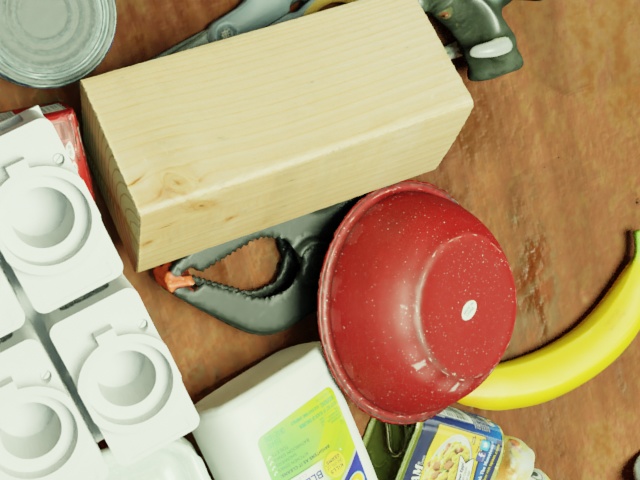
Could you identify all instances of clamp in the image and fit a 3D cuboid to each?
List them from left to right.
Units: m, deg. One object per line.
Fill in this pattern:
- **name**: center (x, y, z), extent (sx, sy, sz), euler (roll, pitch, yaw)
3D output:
- **clamp**: center (-0.005, 0.001, 0.703), extent (0.209, 0.036, 0.164), euler (-1, 99, -27)

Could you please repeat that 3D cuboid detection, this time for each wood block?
- **wood block**: center (-0.027, -0.066, 0.635), extent (0.205, 0.090, 0.091), euler (-20, 72, -18)

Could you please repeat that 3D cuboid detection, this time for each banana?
- **banana**: center (0.186, 0.076, 0.800), extent (0.197, 0.037, 0.069), euler (-38, 94, -13)

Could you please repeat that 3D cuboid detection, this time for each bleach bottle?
- **bleach bottle**: center (0.012, 0.198, 0.685), extent (0.102, 0.068, 0.251), euler (-30, 97, -33)

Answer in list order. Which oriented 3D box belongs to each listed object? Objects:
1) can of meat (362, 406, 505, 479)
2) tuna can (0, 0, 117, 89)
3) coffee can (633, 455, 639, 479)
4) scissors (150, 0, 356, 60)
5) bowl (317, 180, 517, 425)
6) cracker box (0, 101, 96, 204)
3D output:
- **can of meat**: center (0.075, 0.164, 0.758), extent (0.083, 0.058, 0.102), euler (20, 92, -26)
- **tuna can**: center (-0.161, -0.130, 0.613), extent (0.086, 0.034, 0.086), euler (-4, 102, -22)
- **coffee can**: center (0.314, 0.236, 0.846), extent (0.102, 0.103, 0.140), euler (-23, 108, -17)
- **scissors**: center (-0.043, -0.120, 0.674), extent (0.201, 0.016, 0.096), euler (-46, 114, -8)
- **bowl**: center (0.076, 0.041, 0.685), extent (0.161, 0.055, 0.162), euler (-1, 91, -39)
- **cracker box**: center (-0.227, 0.024, 0.595), extent (0.213, 0.072, 0.164), euler (-14, 105, -19)
